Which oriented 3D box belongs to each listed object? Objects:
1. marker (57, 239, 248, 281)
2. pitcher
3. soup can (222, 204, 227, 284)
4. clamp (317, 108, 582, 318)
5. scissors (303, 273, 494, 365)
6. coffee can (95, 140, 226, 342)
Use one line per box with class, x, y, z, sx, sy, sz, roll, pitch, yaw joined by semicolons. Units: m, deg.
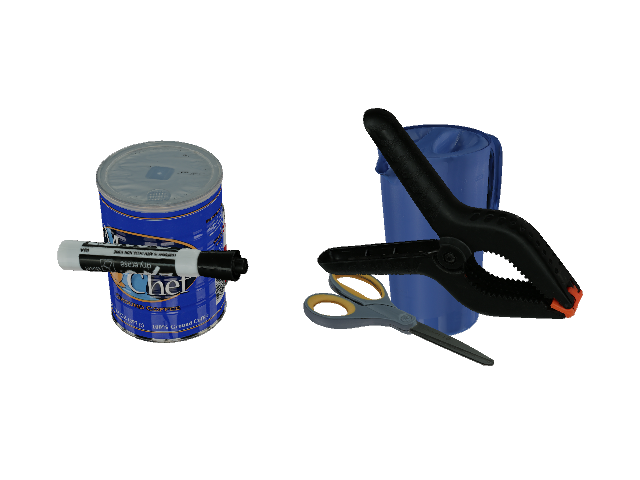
marker;-0.102;0.012;0.649;0.121;0.020;0.020;3;1;16
pitcher;0.146;-0.015;1.291;0.149;0.243;0.145;0;23;7
soup can;-0.151;0.005;1.329;0.068;0.102;0.068;-1;25;0
clamp;0.102;-0.005;0.813;0.210;0.165;0.036;22;43;15
scissors;0.062;0.083;1.022;0.096;0.016;0.202;-23;40;-28
coffee can;-0.132;0.001;0.906;0.103;0.140;0.103;1;35;-1
